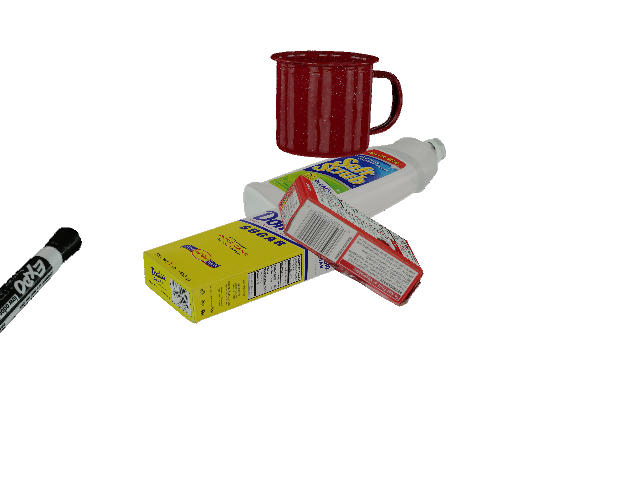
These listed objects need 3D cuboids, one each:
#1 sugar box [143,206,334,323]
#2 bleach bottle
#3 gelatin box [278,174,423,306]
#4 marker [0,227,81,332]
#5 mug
[{"bbox_3d":[-0.078,0.019,1.067,0.175,0.048,0.093,-23,38,-32],"label":"sugar box"},{"bbox_3d":[0.040,-0.067,1.252,0.250,0.068,0.103,-26,44,-28],"label":"bleach bottle"},{"bbox_3d":[0.018,-0.001,0.672,0.089,0.030,0.073,32,10,-12],"label":"gelatin box"},{"bbox_3d":[-0.182,0.026,0.659,0.020,0.020,0.121,0,30,20],"label":"marker"},{"bbox_3d":[0.014,-0.119,0.924,0.117,0.081,0.093,-3,17,-15],"label":"mug"}]
